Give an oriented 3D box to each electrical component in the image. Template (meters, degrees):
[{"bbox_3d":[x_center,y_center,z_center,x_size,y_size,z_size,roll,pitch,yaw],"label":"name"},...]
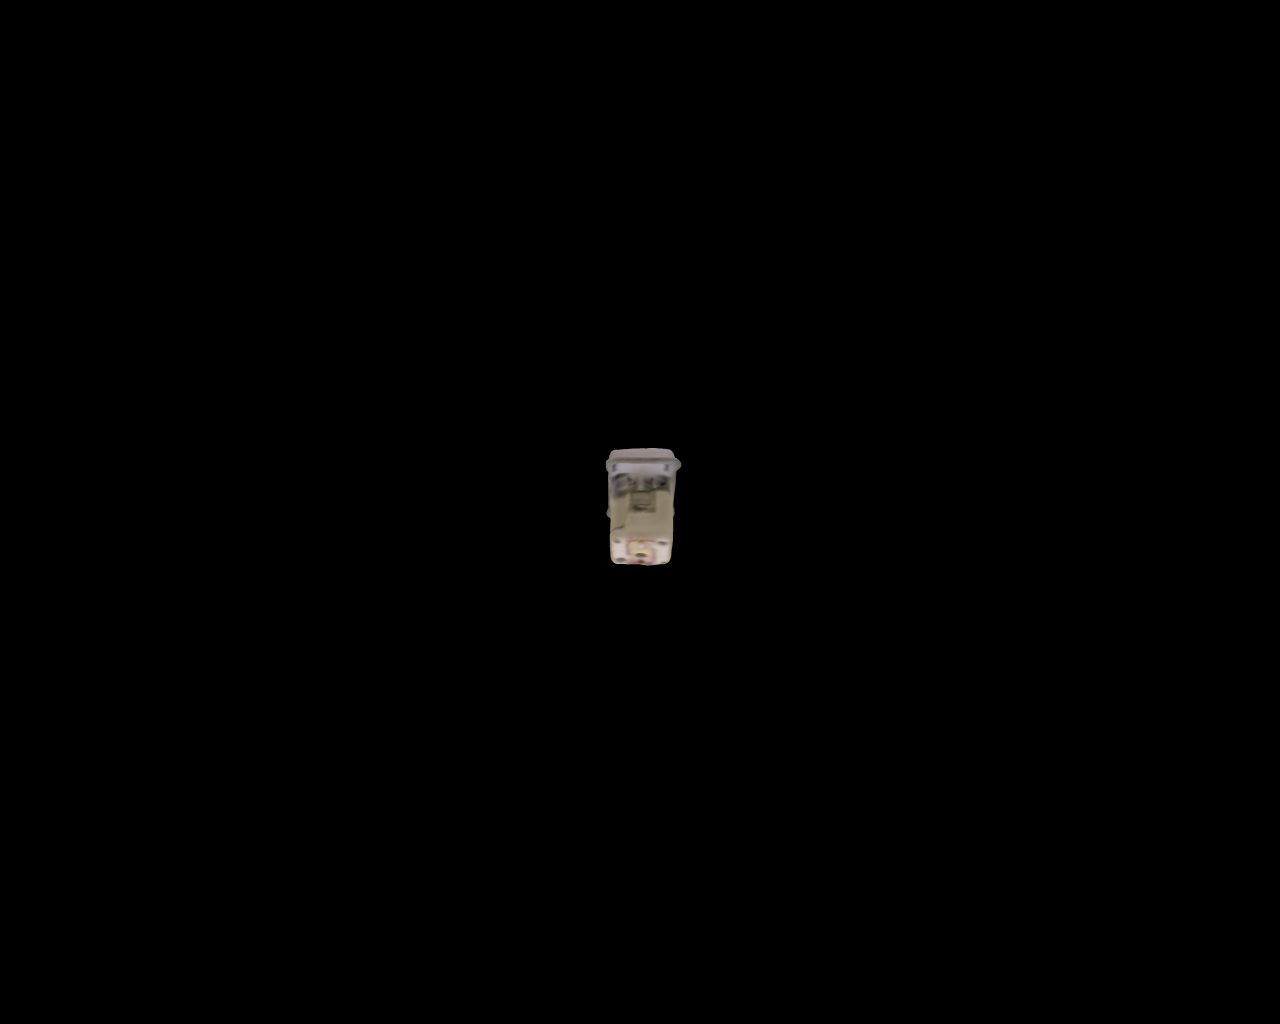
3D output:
[{"bbox_3d":[0.001,-0.003,0.650,0.042,0.064,0.081,0,-25,0],"label":"electrical component"}]
